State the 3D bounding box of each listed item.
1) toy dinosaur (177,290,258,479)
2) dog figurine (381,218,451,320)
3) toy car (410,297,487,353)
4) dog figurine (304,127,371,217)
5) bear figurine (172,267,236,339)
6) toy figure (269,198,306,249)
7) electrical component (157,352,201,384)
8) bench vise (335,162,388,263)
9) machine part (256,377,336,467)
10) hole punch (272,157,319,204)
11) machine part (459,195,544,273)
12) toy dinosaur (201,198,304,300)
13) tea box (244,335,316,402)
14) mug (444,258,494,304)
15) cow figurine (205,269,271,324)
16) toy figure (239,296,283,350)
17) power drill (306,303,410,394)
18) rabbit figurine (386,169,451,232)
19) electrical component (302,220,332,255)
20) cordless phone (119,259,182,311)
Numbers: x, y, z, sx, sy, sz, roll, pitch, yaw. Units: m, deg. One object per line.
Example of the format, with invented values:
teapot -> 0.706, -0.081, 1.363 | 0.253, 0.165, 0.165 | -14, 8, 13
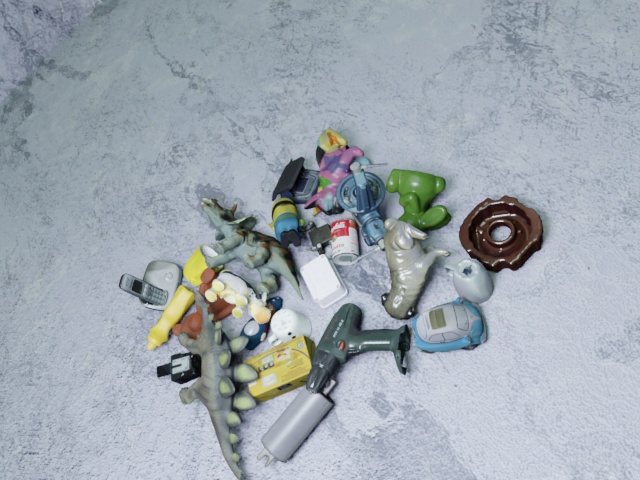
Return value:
toy dinosaur -> -0.238, 0.342, 1.264 | 0.199, 0.105, 0.471 | -26, 72, 40
dog figurine -> 0.175, 0.067, 1.209 | 0.172, 0.121, 0.190 | 35, 86, 2
toy car -> 0.267, 0.179, 1.149 | 0.162, 0.102, 0.109 | -14, 58, 18
dog figurine -> 0.022, -0.170, 1.448 | 0.192, 0.108, 0.219 | 39, 88, 21
bear figurine -> -0.302, 0.186, 1.413 | 0.120, 0.132, 0.196 | 36, 76, 7
toy figure -> -0.085, -0.047, 1.428 | 0.180, 0.082, 0.089 | -107, 31, -63
electrical component -> -0.367, 0.338, 1.411 | 0.119, 0.047, 0.075 | -23, 56, 15
bench vise -> 0.106, -0.089, 1.275 | 0.129, 0.240, 0.224 | -13, 60, 4
machine part -> -0.049, 0.405, 1.200 | 0.243, 0.079, 0.079 | -49, 54, -5
hole punch -> -0.062, -0.161, 1.514 | 0.116, 0.092, 0.142 | -6, 59, 58
machine part -> 0.407, -0.013, 1.209 | 0.179, 0.056, 0.179 | -12, 59, 22
toy dinosaur -> -0.163, 0.030, 1.429 | 0.405, 0.131, 0.192 | 29, 45, 20
tea box -> -0.087, 0.305, 1.276 | 0.170, 0.068, 0.098 | -24, 58, 13
mug -> 0.321, 0.077, 1.172 | 0.110, 0.107, 0.081 | 37, 83, 34
cow figurine -> -0.188, 0.140, 1.328 | 0.167, 0.098, 0.068 | 32, 120, 0
toy figure -> -0.148, 0.207, 1.369 | 0.064, 0.058, 0.154 | 35, 79, -4
power drill -> 0.091, 0.249, 1.193 | 0.207, 0.085, 0.232 | -3, 45, 27
rabbit figurine -> 0.239, -0.073, 1.311 | 0.159, 0.121, 0.170 | 13, 88, 24
electrical component -> -0.003, -0.006, 1.415 | 0.078, 0.045, 0.102 | -23, 56, 16
cordless phone -> -0.483, 0.110, 1.507 | 0.089, 0.184, 0.146 | -6, 62, 29
